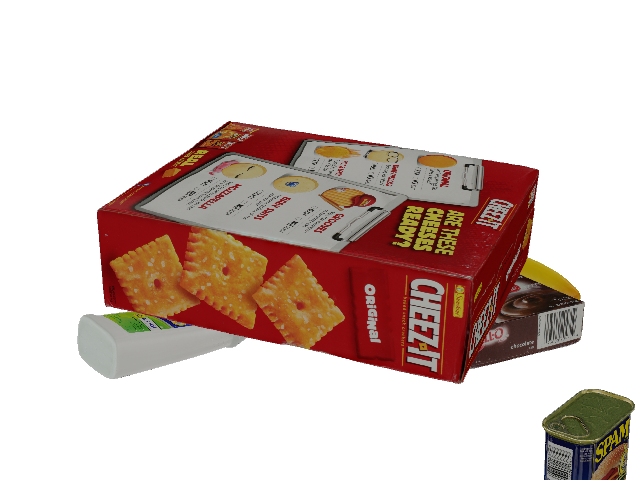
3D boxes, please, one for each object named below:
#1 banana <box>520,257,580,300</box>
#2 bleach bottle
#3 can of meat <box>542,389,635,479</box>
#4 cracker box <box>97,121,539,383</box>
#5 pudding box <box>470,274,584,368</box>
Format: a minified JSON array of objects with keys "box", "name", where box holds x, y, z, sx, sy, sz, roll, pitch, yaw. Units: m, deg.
[{"box":[0.168,0.033,1.104,0.198,0.037,0.069,7,38,10],"name":"banana"},{"box":[-0.192,0.122,1.439,0.250,0.068,0.103,-10,25,-40],"name":"bleach bottle"},{"box":[0.252,0.200,1.009,0.058,0.084,0.101,14,25,38],"name":"can of meat"},{"box":[0.004,-0.002,0.627,0.214,0.072,0.164,11,27,20],"name":"cracker box"},{"box":[0.139,0.062,0.857,0.113,0.039,0.090,-8,18,-25],"name":"pudding box"}]
